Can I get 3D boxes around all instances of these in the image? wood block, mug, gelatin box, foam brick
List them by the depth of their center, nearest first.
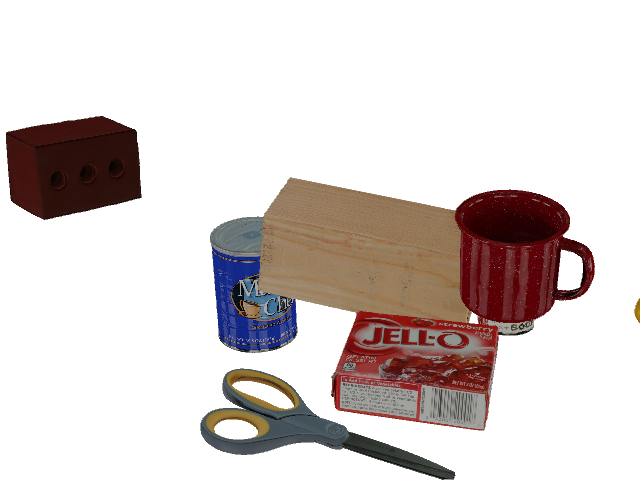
[{"bbox_3d":[0.057,0.074,0.628,0.089,0.030,0.073,6,27,12],"label":"gelatin box"},{"bbox_3d":[-0.173,-0.053,0.749,0.078,0.053,0.051,-16,27,-34],"label":"foam brick"},{"bbox_3d":[0.168,0.017,0.884,0.117,0.081,0.093,12,34,23],"label":"mug"},{"bbox_3d":[0.052,0.014,1.042,0.206,0.090,0.090,12,30,11],"label":"wood block"}]

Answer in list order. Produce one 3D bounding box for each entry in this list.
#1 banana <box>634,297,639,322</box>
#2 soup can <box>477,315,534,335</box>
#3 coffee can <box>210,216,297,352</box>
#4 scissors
[{"bbox_3d":[0.298,0.024,0.697,0.198,0.037,0.069,-3,33,1],"label":"banana"},{"bbox_3d":[0.221,0.054,1.263,0.068,0.102,0.068,-1,18,0],"label":"soup can"},{"bbox_3d":[-0.082,0.054,1.336,0.103,0.140,0.103,-2,26,1],"label":"coffee can"},{"bbox_3d":[-0.007,0.155,0.812,0.202,0.016,0.096,26,40,31],"label":"scissors"}]
